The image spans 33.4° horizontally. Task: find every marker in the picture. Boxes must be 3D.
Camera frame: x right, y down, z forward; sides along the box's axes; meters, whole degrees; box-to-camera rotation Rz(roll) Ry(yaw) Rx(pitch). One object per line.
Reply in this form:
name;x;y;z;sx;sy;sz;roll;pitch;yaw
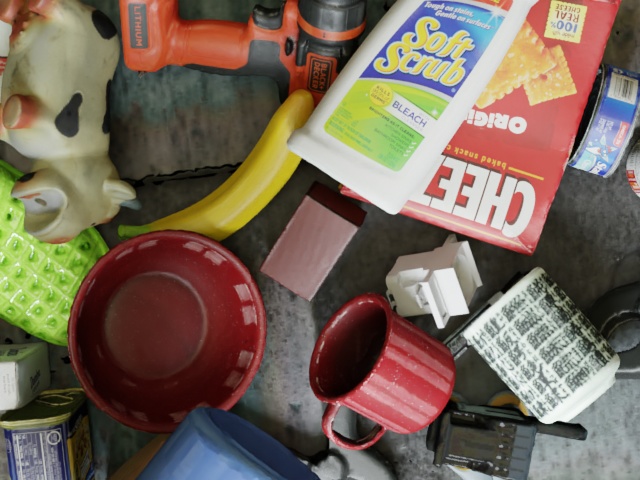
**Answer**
marker;0.132;0.070;0.888;0.121;0.020;0.020;-44;92;3

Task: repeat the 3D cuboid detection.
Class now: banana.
banana;-0.069;-0.043;0.861;0.198;0.069;0.037;-37;57;14

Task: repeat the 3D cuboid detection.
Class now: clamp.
clamp;-0.006;0.189;0.889;0.164;0.036;0.210;-24;92;-1
clamp;0.281;0.063;0.851;0.171;0.039;0.120;-46;47;7

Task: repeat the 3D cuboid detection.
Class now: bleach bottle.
bleach bottle;0.083;-0.148;0.783;0.102;0.068;0.251;32;94;2

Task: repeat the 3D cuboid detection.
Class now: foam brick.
foam brick;-0.006;0.001;0.863;0.051;0.053;0.078;32;108;-2

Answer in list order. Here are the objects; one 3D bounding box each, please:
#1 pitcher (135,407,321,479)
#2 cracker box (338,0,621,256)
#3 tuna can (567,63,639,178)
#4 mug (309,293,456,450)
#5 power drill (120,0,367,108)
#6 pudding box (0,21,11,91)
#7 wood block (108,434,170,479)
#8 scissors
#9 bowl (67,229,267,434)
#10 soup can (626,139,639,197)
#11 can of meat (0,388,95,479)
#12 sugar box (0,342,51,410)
pitcher;-0.108;0.221;0.651;0.149;0.145;0.243;35;90;-16
cracker box;0.124;-0.113;0.850;0.164;0.072;0.214;18;95;1
tuna can;0.223;-0.095;0.841;0.034;0.086;0.086;18;94;2
mug;0.046;0.111;0.834;0.081;0.093;0.117;32;83;-29
power drill;-0.058;-0.174;0.818;0.188;0.057;0.184;14;137;6
pudding box;-0.283;-0.155;0.863;0.089;0.039;0.113;-1;92;-21
wood block;-0.125;0.218;0.812;0.090;0.206;0.091;-40;91;3
scissors;0.156;0.213;0.898;0.096;0.016;0.202;-24;93;3
bowl;-0.127;0.072;0.862;0.161;0.055;0.162;0;91;-23
soup can;0.285;-0.057;0.833;0.068;0.102;0.068;0;94;2
can of meat;-0.218;0.173;0.866;0.057;0.102;0.084;-6;96;0
sugar box;-0.318;0.114;0.868;0.176;0.093;0.048;-1;94;2
